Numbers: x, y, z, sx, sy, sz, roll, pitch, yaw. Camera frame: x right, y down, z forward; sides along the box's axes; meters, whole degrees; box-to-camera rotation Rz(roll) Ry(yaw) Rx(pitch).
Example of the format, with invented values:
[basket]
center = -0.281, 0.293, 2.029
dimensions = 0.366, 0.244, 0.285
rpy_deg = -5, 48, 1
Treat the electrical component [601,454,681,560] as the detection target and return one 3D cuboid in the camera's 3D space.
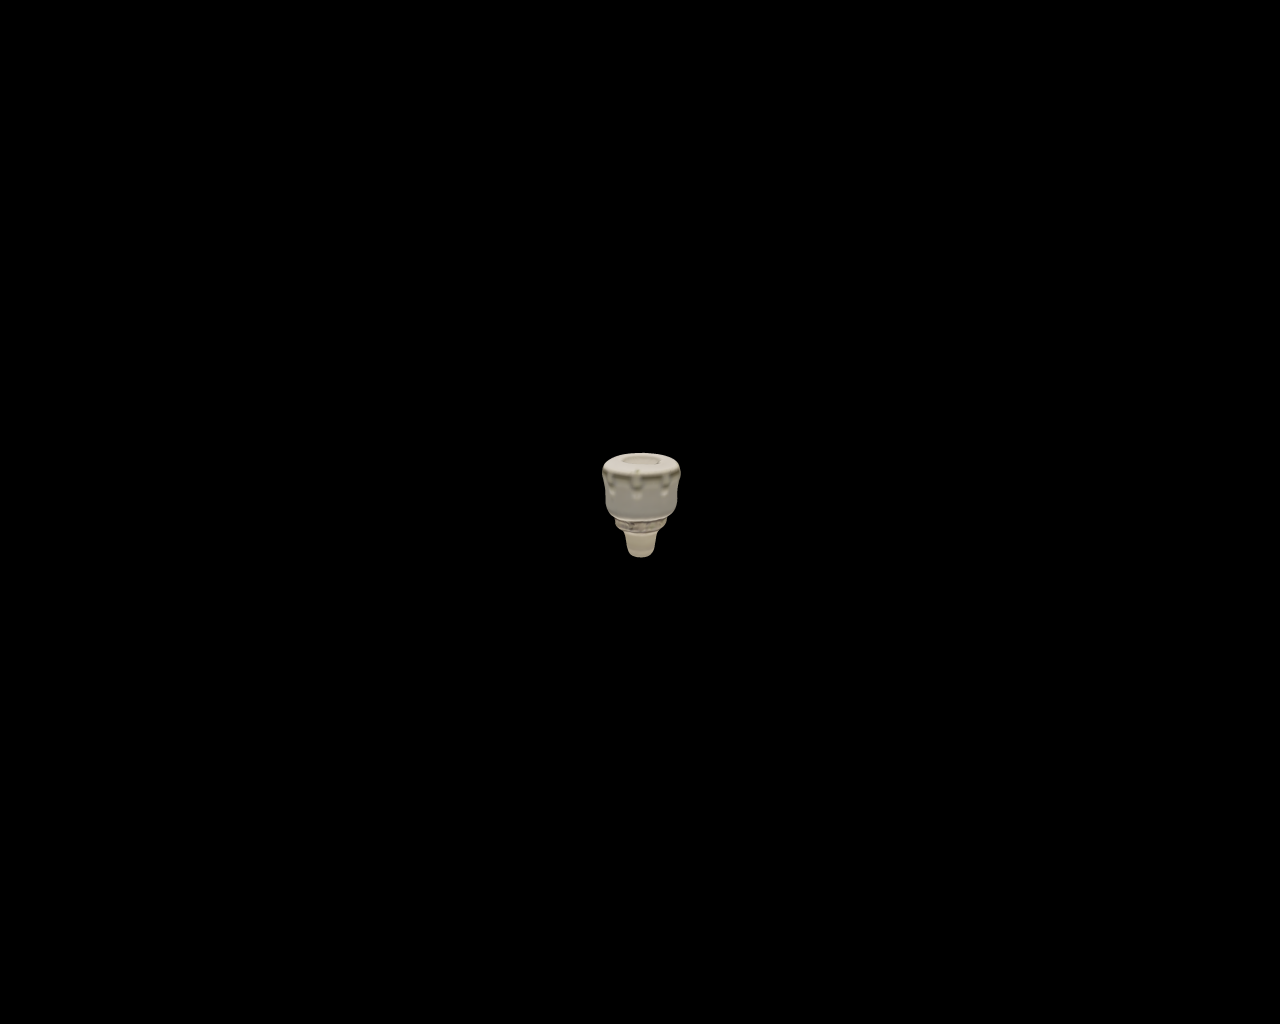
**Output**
[electrical component]
center = 0.001, -0.003, 0.650
dimensions = 0.048, 0.062, 0.048
rpy_deg = 0, 15, 0
